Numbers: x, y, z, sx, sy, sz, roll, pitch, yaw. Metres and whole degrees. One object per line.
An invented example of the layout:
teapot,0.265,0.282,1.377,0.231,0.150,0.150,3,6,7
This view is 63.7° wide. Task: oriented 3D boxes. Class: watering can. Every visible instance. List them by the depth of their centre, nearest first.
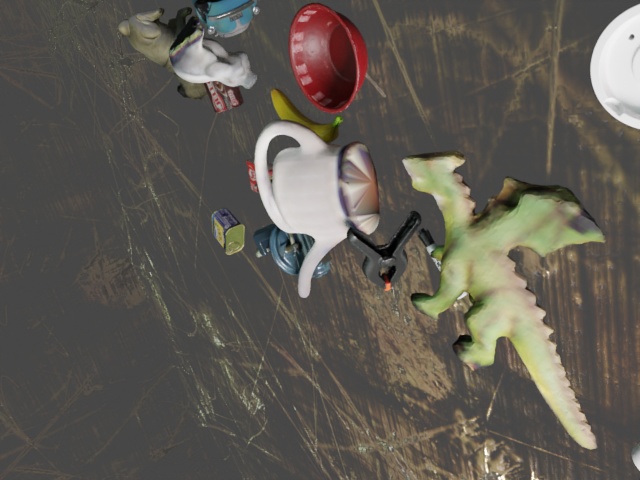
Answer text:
watering can,0.003,-0.045,0.890,0.224,0.342,0.106,0,27,33

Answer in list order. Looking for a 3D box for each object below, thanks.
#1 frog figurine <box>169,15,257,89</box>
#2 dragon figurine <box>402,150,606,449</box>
frog figurine,-0.209,-0.342,1.009,0.157,0.123,0.139,41,-4,-37
dragon figurine,0.246,0.041,0.647,0.123,0.415,0.237,-23,-30,-38
